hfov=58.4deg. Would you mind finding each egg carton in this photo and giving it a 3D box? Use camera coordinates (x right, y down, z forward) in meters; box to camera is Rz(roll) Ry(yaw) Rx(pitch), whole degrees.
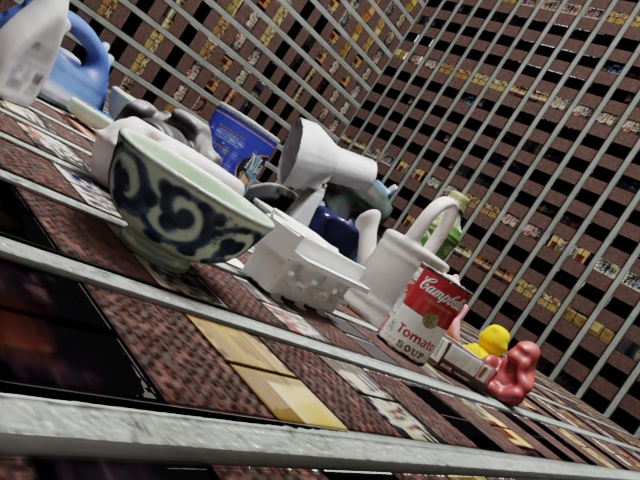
[{"bbox_3d":[-0.143,-0.058,0.555,0.107,0.069,0.151,34,3,24],"label":"egg carton"}]

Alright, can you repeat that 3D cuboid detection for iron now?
[{"bbox_3d":[-0.396,-0.285,0.897,0.118,0.141,0.259,34,3,16],"label":"iron"}]

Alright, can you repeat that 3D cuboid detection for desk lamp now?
[{"bbox_3d":[-0.005,-0.084,1.032,0.204,0.213,0.117,32,3,-21],"label":"desk lamp"}]

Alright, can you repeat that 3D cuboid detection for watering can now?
[{"bbox_3d":[0.115,0.022,0.767,0.172,0.194,0.101,33,3,9],"label":"watering can"}]

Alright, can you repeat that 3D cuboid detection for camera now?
[{"bbox_3d":[-0.202,-0.124,0.713,0.143,0.101,0.137,33,3,6],"label":"camera"}]

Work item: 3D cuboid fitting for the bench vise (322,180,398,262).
[{"bbox_3d":[0.062,-0.060,1.278,0.207,0.219,0.122,33,3,6],"label":"bench vise"}]

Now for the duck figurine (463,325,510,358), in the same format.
[{"bbox_3d":[0.260,0.172,0.898,0.077,0.086,0.105,35,4,39],"label":"duck figurine"}]

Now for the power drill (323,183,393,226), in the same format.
[{"bbox_3d":[0.020,-0.072,1.156,0.230,0.208,0.075,33,3,-5],"label":"power drill"}]

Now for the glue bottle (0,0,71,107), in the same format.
[{"bbox_3d":[-0.314,-0.235,0.640,0.037,0.173,0.078,33,3,6],"label":"glue bottle"}]

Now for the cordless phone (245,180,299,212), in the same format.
[{"bbox_3d":[-0.082,-0.128,1.215,0.094,0.185,0.148,33,3,15],"label":"cordless phone"}]

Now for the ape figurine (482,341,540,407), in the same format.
[{"bbox_3d":[0.266,0.179,0.787,0.076,0.092,0.077,31,3,-29],"label":"ape figurine"}]

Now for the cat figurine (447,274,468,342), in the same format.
[{"bbox_3d":[0.204,0.115,0.927,0.067,0.117,0.128,35,4,41],"label":"cat figurine"}]

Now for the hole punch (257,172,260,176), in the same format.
[{"bbox_3d":[-0.195,-0.147,1.245,0.108,0.091,0.101,33,3,3],"label":"hole punch"}]

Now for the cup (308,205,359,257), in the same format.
[{"bbox_3d":[0.008,0.003,0.905,0.091,0.095,0.118,34,3,21],"label":"cup"}]

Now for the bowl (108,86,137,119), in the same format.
[{"bbox_3d":[-0.304,-0.193,1.005,0.167,0.074,0.167,33,3,-2],"label":"bowl"}]
